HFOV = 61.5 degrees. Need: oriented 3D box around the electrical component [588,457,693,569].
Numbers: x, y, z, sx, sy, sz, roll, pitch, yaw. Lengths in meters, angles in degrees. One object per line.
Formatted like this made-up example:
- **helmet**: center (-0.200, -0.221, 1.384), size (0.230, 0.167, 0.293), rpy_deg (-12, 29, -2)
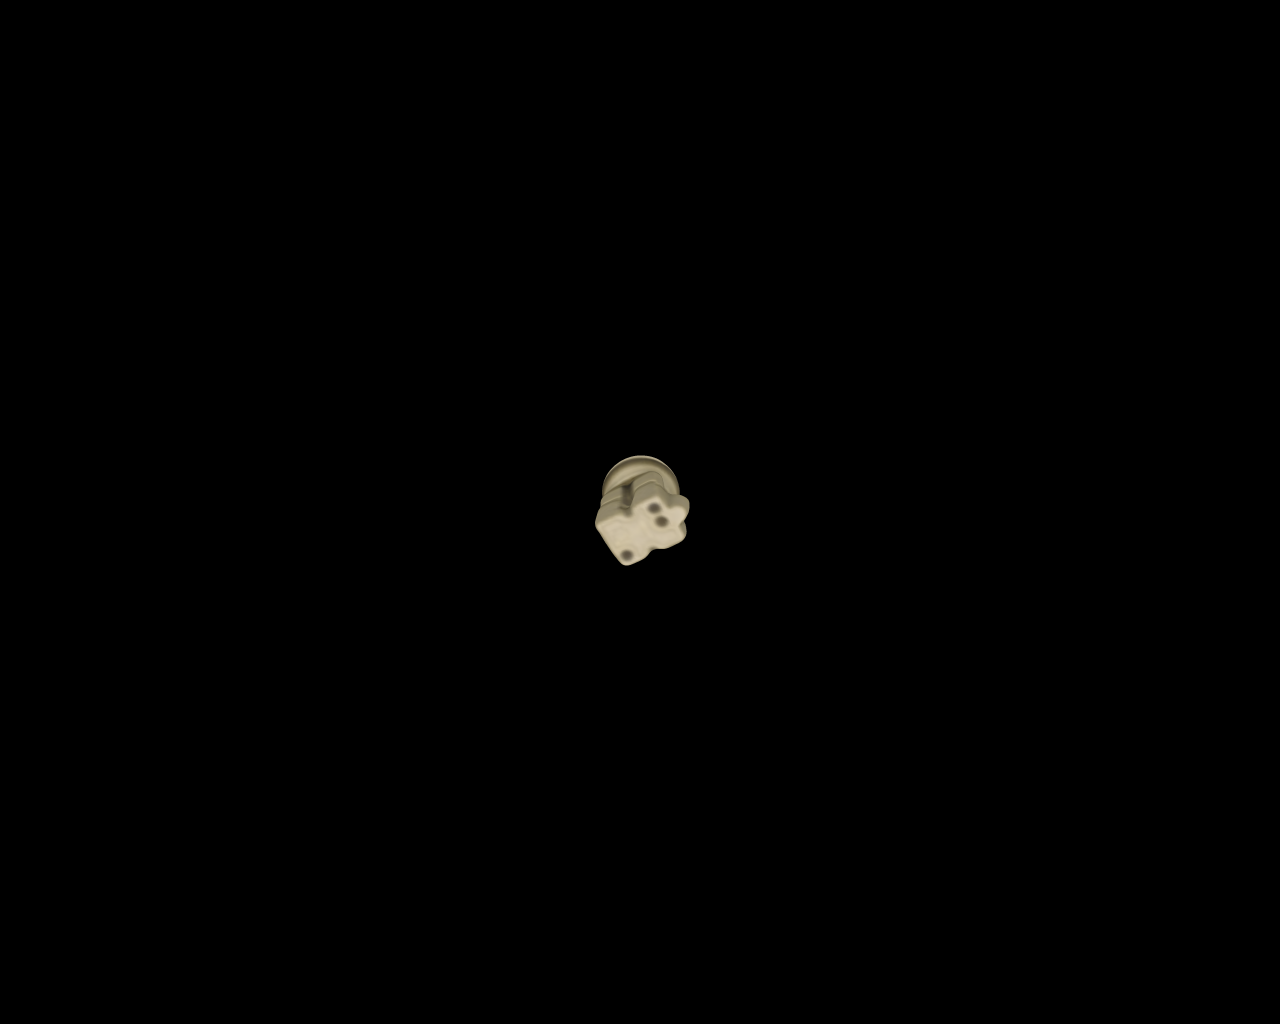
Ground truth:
- **electrical component**: center (0.001, -0.003, 0.650), size (0.066, 0.048, 0.055), rpy_deg (-25, 27, 14)
